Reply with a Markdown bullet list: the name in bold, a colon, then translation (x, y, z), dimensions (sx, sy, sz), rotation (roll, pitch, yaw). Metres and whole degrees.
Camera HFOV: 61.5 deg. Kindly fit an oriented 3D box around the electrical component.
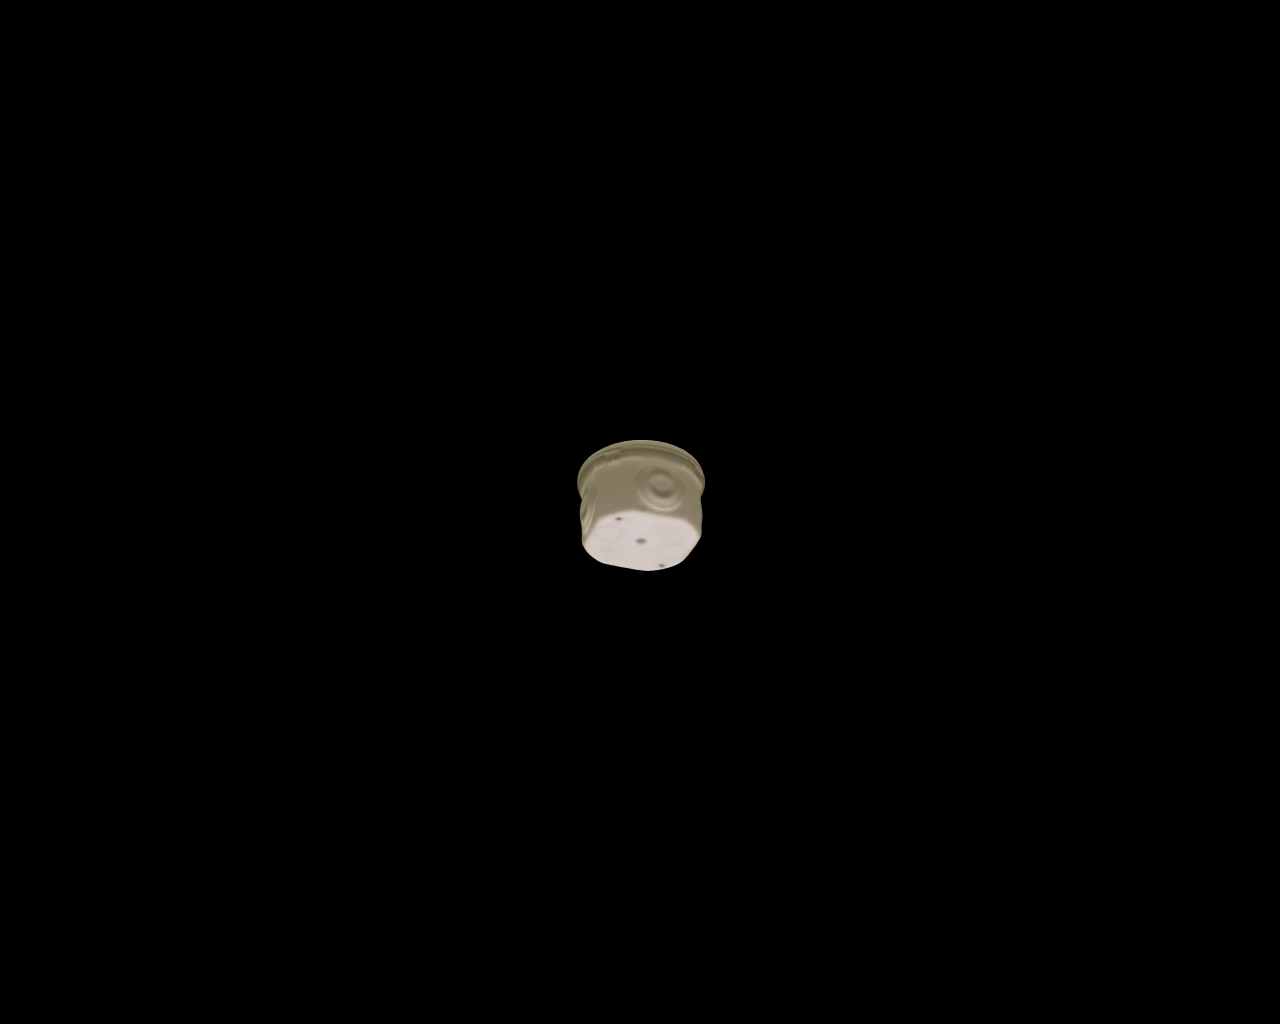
- **electrical component**: translation (0.001, -0.003, 0.650), dimensions (0.080, 0.051, 0.080), rotation (0, -34, 0)
